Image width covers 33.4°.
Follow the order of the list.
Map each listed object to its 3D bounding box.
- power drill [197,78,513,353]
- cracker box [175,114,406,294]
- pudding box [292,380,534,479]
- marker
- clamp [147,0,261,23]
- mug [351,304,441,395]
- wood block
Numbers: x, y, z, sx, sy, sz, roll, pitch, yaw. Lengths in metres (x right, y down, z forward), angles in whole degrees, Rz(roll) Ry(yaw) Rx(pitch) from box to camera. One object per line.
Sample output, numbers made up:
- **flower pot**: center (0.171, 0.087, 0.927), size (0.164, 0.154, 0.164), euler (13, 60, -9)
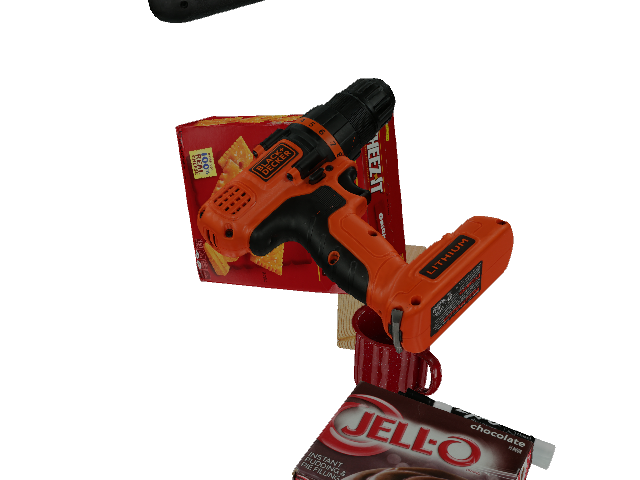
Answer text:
- **power drill**: center (0.036, -0.022, 0.734), size (0.188, 0.184, 0.057), euler (34, -25, 29)
- **cracker box**: center (-0.030, -0.037, 1.024), size (0.214, 0.164, 0.071), euler (4, 17, 35)
- **pudding box**: center (0.052, 0.133, 0.601), size (0.114, 0.039, 0.089), euler (19, 35, 19)
- **marker**: center (0.112, 0.138, 0.788), size (0.121, 0.020, 0.020), euler (21, 4, 11)
- **clamp**: center (-0.007, -0.140, 0.529), size (0.171, 0.039, 0.120), euler (-1, 41, 4)
- **mug**: center (0.087, 0.128, 1.170), size (0.093, 0.081, 0.117), euler (-24, 39, -38)
- **wood block**: center (0.093, 0.080, 1.553), size (0.091, 0.090, 0.206), euler (6, 21, 13)
